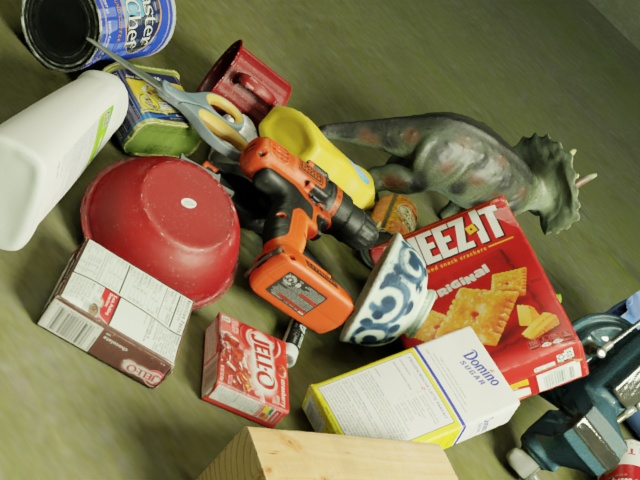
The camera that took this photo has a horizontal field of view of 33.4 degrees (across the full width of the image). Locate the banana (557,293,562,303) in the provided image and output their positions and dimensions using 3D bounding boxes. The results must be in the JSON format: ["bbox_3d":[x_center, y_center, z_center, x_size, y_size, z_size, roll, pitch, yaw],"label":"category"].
[{"bbox_3d":[0.212,0.077,1.275,0.197,0.070,0.037,-13,95,-48],"label":"banana"}]

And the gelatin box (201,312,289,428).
[{"bbox_3d":[-0.064,0.113,0.935,0.073,0.030,0.089,28,32,-22],"label":"gelatin box"}]

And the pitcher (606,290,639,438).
[{"bbox_3d":[0.428,0.191,1.318,0.148,0.145,0.243,-12,60,-40],"label":"pitcher"}]

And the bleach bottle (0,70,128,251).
[{"bbox_3d":[-0.231,-0.088,0.956,0.068,0.103,0.250,27,26,-2],"label":"bleach bottle"}]

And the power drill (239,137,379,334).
[{"bbox_3d":[-0.007,0.001,1.070,0.184,0.057,0.187,34,32,-28],"label":"power drill"}]

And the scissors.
[{"bbox_3d":[-0.148,-0.157,1.103,0.201,0.016,0.096,41,28,-13],"label":"scissors"}]

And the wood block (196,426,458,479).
[{"bbox_3d":[0.014,0.213,0.829,0.205,0.091,0.090,14,39,-39],"label":"wood block"}]

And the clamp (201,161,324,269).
[{"bbox_3d":[-0.055,-0.036,1.140,0.171,0.039,0.120,39,27,-13],"label":"clamp"}]

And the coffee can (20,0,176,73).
[{"bbox_3d":[-0.235,-0.240,1.145,0.103,0.103,0.140,45,30,8],"label":"coffee can"}]

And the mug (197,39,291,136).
[{"bbox_3d":[-0.083,-0.170,1.227,0.081,0.093,0.117,36,-9,-19],"label":"mug"}]

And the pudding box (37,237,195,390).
[{"bbox_3d":[-0.165,0.060,0.884,0.113,0.039,0.090,34,30,-15],"label":"pudding box"}]

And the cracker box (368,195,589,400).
[{"bbox_3d":[0.159,0.071,1.112,0.072,0.164,0.214,64,5,-48],"label":"cracker box"}]

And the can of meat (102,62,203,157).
[{"bbox_3d":[-0.177,-0.133,1.115,0.101,0.058,0.084,0,50,-48],"label":"can of meat"}]

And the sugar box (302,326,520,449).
[{"bbox_3d":[0.082,0.149,0.967,0.176,0.048,0.093,-15,58,-25],"label":"sugar box"}]

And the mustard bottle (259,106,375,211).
[{"bbox_3d":[0.011,-0.078,1.223,0.096,0.058,0.191,44,5,38],"label":"mustard bottle"}]

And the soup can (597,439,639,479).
[{"bbox_3d":[0.331,0.268,1.143,0.068,0.069,0.102,39,29,-3],"label":"soup can"}]

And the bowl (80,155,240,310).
[{"bbox_3d":[-0.131,-0.019,0.968,0.161,0.055,0.162,19,52,-27],"label":"bowl"}]

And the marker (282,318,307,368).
[{"bbox_3d":[-0.021,0.082,1.038,0.020,0.020,0.121,36,30,-9],"label":"marker"}]
